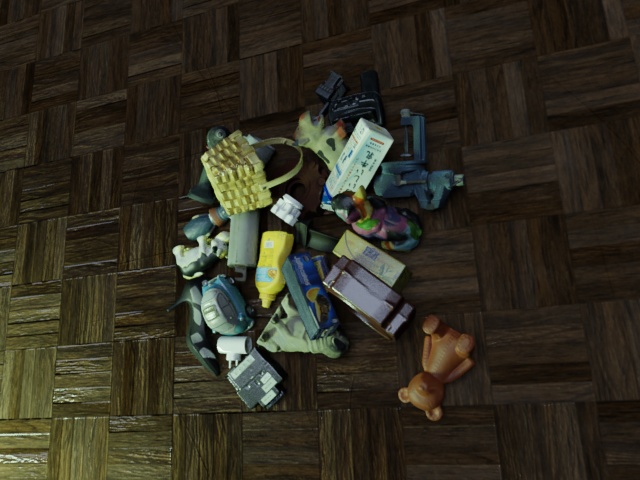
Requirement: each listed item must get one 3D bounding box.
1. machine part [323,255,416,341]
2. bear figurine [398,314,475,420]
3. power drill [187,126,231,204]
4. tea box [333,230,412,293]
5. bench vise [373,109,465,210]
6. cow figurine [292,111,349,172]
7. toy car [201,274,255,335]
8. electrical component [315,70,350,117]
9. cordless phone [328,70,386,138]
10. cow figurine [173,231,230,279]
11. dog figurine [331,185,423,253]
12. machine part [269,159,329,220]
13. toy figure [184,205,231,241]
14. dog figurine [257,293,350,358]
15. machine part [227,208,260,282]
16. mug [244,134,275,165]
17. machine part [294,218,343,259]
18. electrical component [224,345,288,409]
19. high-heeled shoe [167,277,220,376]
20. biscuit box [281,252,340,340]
[{"bbox_3d":[0.108,0.133,1.186,0.202,0.201,0.087,35,82,16],"label":"machine part"},{"bbox_3d":[0.245,0.277,1.152,0.120,0.131,0.196,31,83,32],"label":"bear figurine"},{"bbox_3d":[-0.291,-0.204,1.432,0.086,0.232,0.207,12,102,-12],"label":"power drill"},{"bbox_3d":[0.125,0.054,1.266,0.170,0.098,0.068,34,89,25],"label":"tea box"},{"bbox_3d":[0.229,-0.190,1.266,0.224,0.129,0.240,0,95,39],"label":"bench vise"},{"bbox_3d":[0.015,-0.239,1.338,0.127,0.194,0.085,-31,31,17],"label":"cow figurine"},{"bbox_3d":[-0.243,0.172,1.344,0.109,0.103,0.161,-26,93,23],"label":"toy car"},{"bbox_3d":[0.023,-0.378,1.425,0.048,0.074,0.119,37,94,24],"label":"electrical component"},{"bbox_3d":[0.092,-0.364,1.404,0.147,0.088,0.184,-10,62,19],"label":"cordless phone"},{"bbox_3d":[-0.303,0.040,1.438,0.167,0.068,0.098,-21,73,15],"label":"cow figurine"},{"bbox_3d":[0.128,-0.051,1.226,0.192,0.219,0.108,22,88,24],"label":"dog figurine"},{"bbox_3d":[-0.057,-0.128,1.399,0.180,0.056,0.179,-5,76,20],"label":"machine part"},{"bbox_3d":[-0.299,-0.054,1.466,0.154,0.064,0.058,-30,31,5],"label":"toy figure"},{"bbox_3d":[-0.040,0.243,1.289,0.190,0.172,0.121,33,53,-1],"label":"dog figurine"},{"bbox_3d":[-0.198,-0.011,1.409,0.079,0.079,0.243,-4,75,19],"label":"machine part"},{"bbox_3d":[-0.193,-0.228,1.461,0.110,0.080,0.107,34,99,19],"label":"mug"},{"bbox_3d":[-0.003,-0.004,1.345,0.139,0.039,0.084,22,122,15],"label":"machine part"},{"bbox_3d":[-0.148,0.340,1.304,0.115,0.058,0.134,-43,81,7],"label":"electrical component"},{"bbox_3d":[-0.290,0.219,1.404,0.145,0.086,0.248,-33,85,-24],"label":"high-heeled shoe"},{"bbox_3d":[-0.025,0.125,1.238,0.059,0.062,0.203,-9,58,-29],"label":"biscuit box"}]
